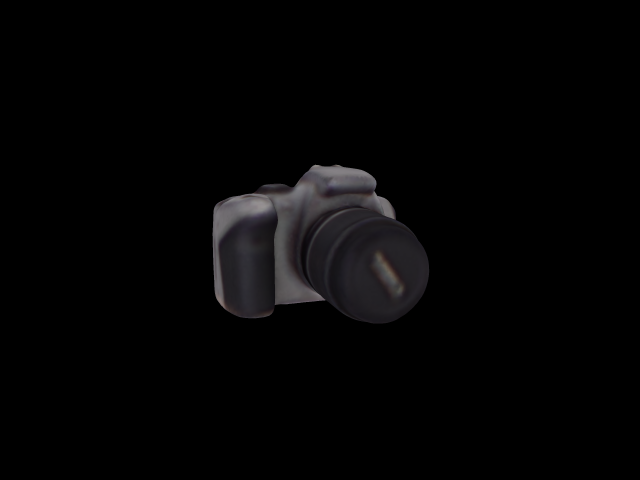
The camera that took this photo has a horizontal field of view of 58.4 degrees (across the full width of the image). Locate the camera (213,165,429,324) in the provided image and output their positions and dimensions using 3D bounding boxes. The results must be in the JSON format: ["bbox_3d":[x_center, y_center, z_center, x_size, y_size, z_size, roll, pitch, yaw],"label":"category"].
[{"bbox_3d":[0.004,0.001,0.400,0.143,0.101,0.136,-4,12,-19],"label":"camera"}]
